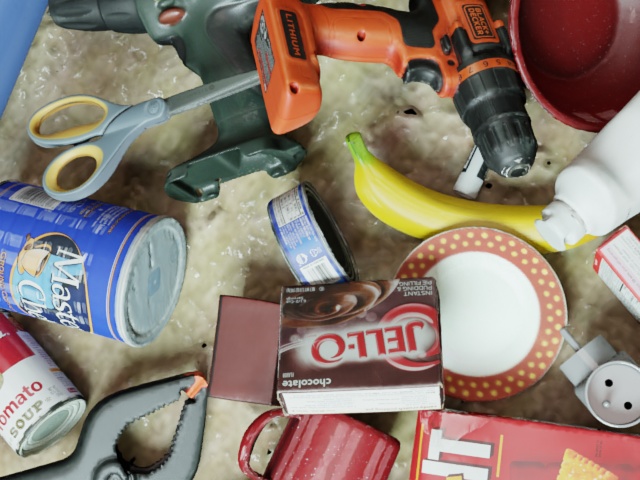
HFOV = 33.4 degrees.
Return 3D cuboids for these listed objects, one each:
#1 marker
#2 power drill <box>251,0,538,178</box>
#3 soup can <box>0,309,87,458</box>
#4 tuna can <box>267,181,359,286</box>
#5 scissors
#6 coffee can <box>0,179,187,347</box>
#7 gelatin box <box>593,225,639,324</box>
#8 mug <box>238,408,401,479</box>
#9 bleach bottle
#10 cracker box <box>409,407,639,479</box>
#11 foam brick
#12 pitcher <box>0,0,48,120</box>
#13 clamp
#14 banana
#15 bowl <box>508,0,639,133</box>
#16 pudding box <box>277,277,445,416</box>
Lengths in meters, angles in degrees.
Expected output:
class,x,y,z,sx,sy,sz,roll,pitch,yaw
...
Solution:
class,x,y,z,sx,sy,sz,roll,pitch,yaw
marker,0.134,-0.088,0.808,0.020,0.020,0.121,25,88,17
power drill,0.053,-0.119,0.764,0.187,0.057,0.184,-4,58,-19
soup can,-0.243,0.114,0.846,0.102,0.068,0.068,44,93,16
tuna can,-0.005,0.001,0.794,0.034,0.086,0.086,-27,75,10
scissors,-0.130,-0.078,0.798,0.202,0.016,0.096,-3,69,17
coffee can,-0.189,0.017,0.830,0.140,0.102,0.103,13,84,16
gelatin box,0.227,0.037,0.734,0.030,0.073,0.089,-39,73,3
mug,-0.004,0.159,0.759,0.117,0.093,0.081,28,82,-20
bleach bottle,0.243,-0.087,0.714,0.250,0.102,0.068,-41,69,-9
cracker box,0.164,0.207,0.723,0.214,0.072,0.164,6,82,16
foam brick,-0.049,0.084,0.809,0.051,0.053,0.078,4,83,15
pitcher,-0.318,-0.153,0.888,0.149,0.145,0.243,23,83,5
clamp,-0.167,0.178,0.811,0.164,0.036,0.210,35,87,-9
banana,0.107,-0.021,0.781,0.198,0.070,0.037,17,56,5
bowl,0.193,-0.159,0.763,0.161,0.055,0.162,-4,101,-21
pudding box,0.028,0.074,0.740,0.113,0.039,0.090,-5,49,8
